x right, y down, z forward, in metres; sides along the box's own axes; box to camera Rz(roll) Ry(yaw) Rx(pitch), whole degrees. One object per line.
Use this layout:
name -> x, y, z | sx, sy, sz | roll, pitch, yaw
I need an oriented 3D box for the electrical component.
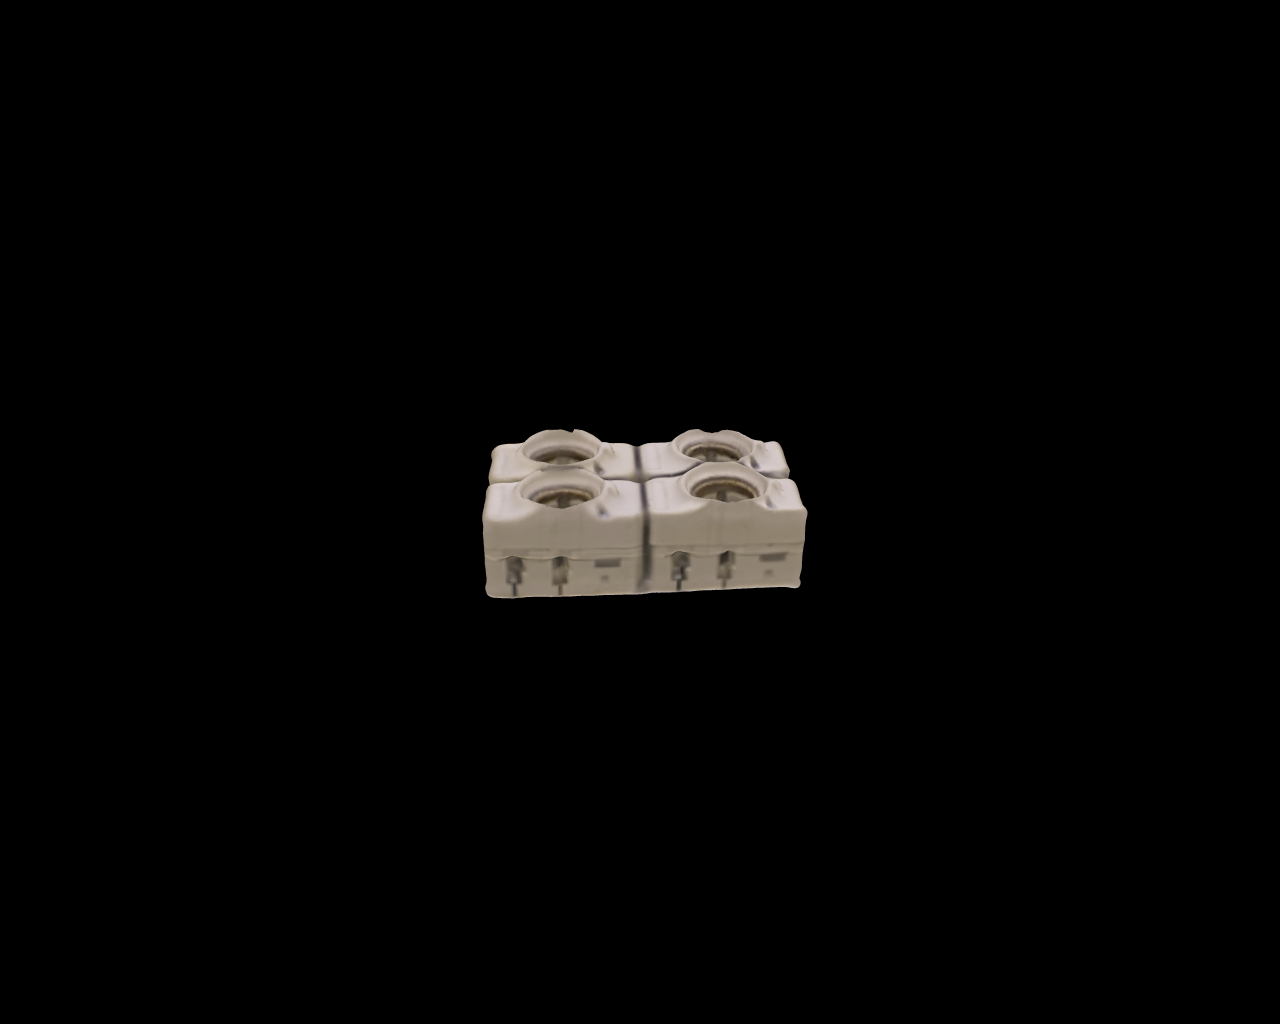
electrical component -> 0.001, -0.003, 0.650 | 0.186, 0.060, 0.105 | -1, 28, -2
